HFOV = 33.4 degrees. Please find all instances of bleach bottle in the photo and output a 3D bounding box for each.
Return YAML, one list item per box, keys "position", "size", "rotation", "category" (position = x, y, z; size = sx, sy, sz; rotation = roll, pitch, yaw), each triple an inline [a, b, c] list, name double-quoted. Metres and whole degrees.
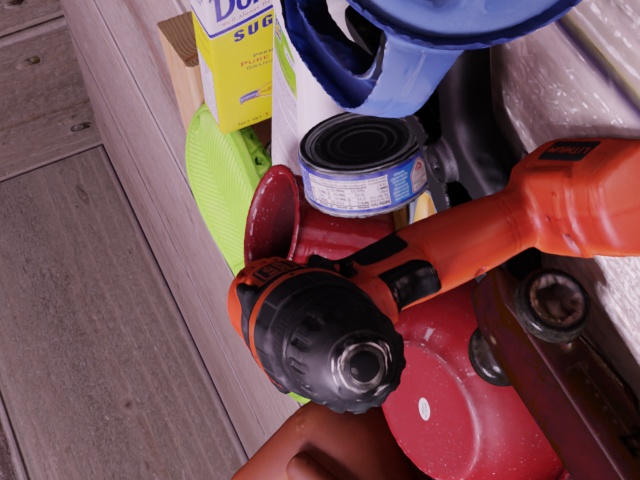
- position: [0.001, -0.115, 0.757]
  size: [0.251, 0.068, 0.103]
  rotation: [90, 158, -54]
  category: "bleach bottle"

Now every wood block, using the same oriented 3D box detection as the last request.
- position: [-0.078, -0.114, 1.016]
  size: [0.090, 0.090, 0.206]
  rotation: [-125, 19, -44]
  category: "wood block"

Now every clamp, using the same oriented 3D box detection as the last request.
- position: [0.080, -0.055, 0.587]
  size: [0.210, 0.036, 0.165]
  rotation: [67, 167, -2]
  category: "clamp"

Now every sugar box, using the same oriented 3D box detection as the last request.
- position: [-0.046, -0.161, 0.801]
  size: [0.176, 0.093, 0.048]
  rotation: [90, 154, -60]
  category: "sugar box"

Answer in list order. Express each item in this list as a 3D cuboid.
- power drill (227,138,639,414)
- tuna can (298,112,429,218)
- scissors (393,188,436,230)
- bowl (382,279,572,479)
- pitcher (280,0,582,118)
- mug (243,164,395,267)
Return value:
- position: [0.055, 0.011, 0.462]
  size: [0.184, 0.187, 0.057]
  rotation: [-158, 48, -75]
  category: "power drill"
- position: [0.029, -0.052, 0.691]
  size: [0.086, 0.086, 0.034]
  rotation: [-129, 22, -53]
  category: "tuna can"
- position: [0.062, 0.038, 0.760]
  size: [0.096, 0.016, 0.202]
  rotation: [-113, 25, -48]
  category: "scissors"
- position: [0.086, 0.098, 0.665]
  size: [0.162, 0.055, 0.162]
  rotation: [31, 130, 46]
  category: "bowl"
- position: [0.016, -0.168, 0.446]
  size: [0.145, 0.149, 0.243]
  rotation: [54, 180, -34]
  category: "pitcher"
- position: [-0.005, 0.001, 0.767]
  size: [0.117, 0.081, 0.093]
  rotation: [-27, 58, 60]
  category: "mug"
